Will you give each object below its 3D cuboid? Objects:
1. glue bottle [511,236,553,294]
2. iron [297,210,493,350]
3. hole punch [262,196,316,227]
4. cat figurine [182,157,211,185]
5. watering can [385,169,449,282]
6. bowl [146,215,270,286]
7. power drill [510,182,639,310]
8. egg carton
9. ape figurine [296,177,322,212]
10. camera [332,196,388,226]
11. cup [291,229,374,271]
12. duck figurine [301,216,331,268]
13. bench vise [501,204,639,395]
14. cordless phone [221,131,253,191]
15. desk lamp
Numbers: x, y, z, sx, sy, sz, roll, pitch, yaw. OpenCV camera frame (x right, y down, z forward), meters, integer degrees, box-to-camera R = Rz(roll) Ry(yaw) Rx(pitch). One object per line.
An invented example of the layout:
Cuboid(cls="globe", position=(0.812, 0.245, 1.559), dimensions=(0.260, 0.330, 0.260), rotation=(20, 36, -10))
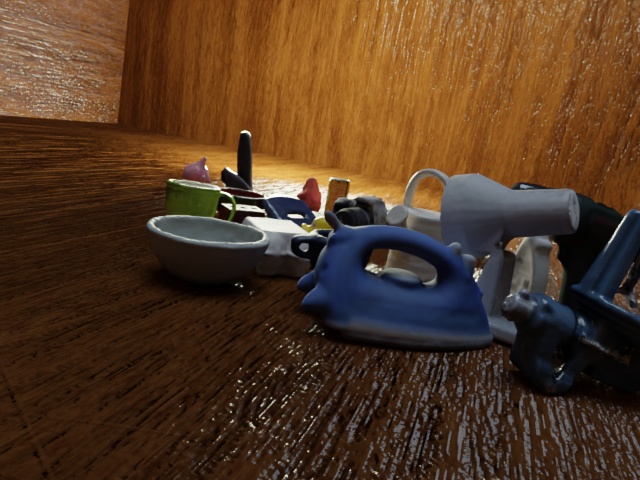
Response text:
Cuboid(cls="glue bottle", position=(0.363, 0.023, 0.974), dimensions=(0.037, 0.173, 0.078), rotation=(6, 13, -20))
Cuboid(cls="iron", position=(0.107, 0.049, 0.710), dimensions=(0.258, 0.141, 0.118), rotation=(8, 12, -9))
Cuboid(cls="hole punch", position=(-0.049, -0.029, 1.071), dimensions=(0.109, 0.091, 0.100), rotation=(0, 16, -41))
Cuboid(cls="cat figurine", position=(-0.274, -0.128, 1.282), dimensions=(0.067, 0.118, 0.127), rotation=(5, 13, -22))
Cuboid(cls="watering can", position=(0.181, -0.029, 1.016), dimensions=(0.100, 0.194, 0.173), rotation=(14, 12, 18))
Cuboid(cls="bowl", position=(-0.156, 0.019, 0.790), dimensions=(0.167, 0.075, 0.167), rotation=(10, 12, -2))
Cuboid(cls="power drill", position=(0.368, 0.033, 0.847), dimensions=(0.229, 0.208, 0.075), rotation=(9, 12, -6))
Cuboid(cls="egg carton", position=(-0.072, 0.009, 0.922), dimensions=(0.107, 0.069, 0.150), rotation=(5, 13, -25))
Cuboid(cls="ape figurine", position=(-0.026, -0.122, 1.528), dimensions=(0.078, 0.092, 0.076), rotation=(4, 13, -26))
Cuboid(cls="camera", position=(0.075, -0.050, 1.253), dimensions=(0.142, 0.101, 0.137), rotation=(18, 14, 34))
Cuboid(cls="cup", position=(0.011, 0.039, 0.792), dimensions=(0.118, 0.095, 0.091), rotation=(5, 13, -23))
Cuboid(cls="duck figurine", position=(0.009, 0.004, 0.979), dimensions=(0.104, 0.086, 0.078), rotation=(13, 12, 15))
Cuboid(cls="bench vise", position=(0.312, 0.064, 0.623), dimensions=(0.208, 0.220, 0.121), rotation=(3, 14, -30))
Cuboid(cls="cordless phone", position=(-0.195, -0.180, 1.429), dimensions=(0.094, 0.185, 0.147), rotation=(5, 13, -24))
Cuboid(cls="desk lamp", position=(0.258, 0.023, 0.789), dimensions=(0.202, 0.213, 0.118), rotation=(18, 14, 34))
